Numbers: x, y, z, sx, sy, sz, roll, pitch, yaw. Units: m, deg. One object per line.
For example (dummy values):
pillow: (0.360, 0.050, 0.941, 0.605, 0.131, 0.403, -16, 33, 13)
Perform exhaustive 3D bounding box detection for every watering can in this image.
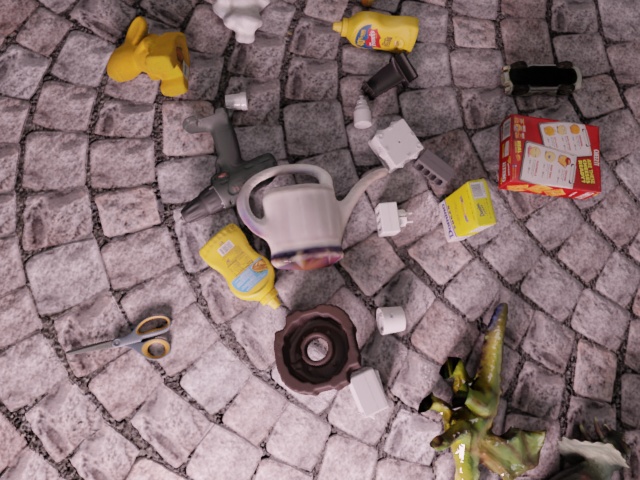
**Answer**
watering can: (0.003, -0.054, 1.075, 0.348, 0.103, 0.226, -6, 80, -19)

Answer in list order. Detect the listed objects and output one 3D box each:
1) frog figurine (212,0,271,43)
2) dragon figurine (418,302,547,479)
frog figurine: (-0.175, -0.538, 1.185, 0.138, 0.124, 0.156, -25, 118, -19)
dragon figurine: (0.345, 0.355, 1.027, 0.242, 0.122, 0.413, 39, 80, -9)
